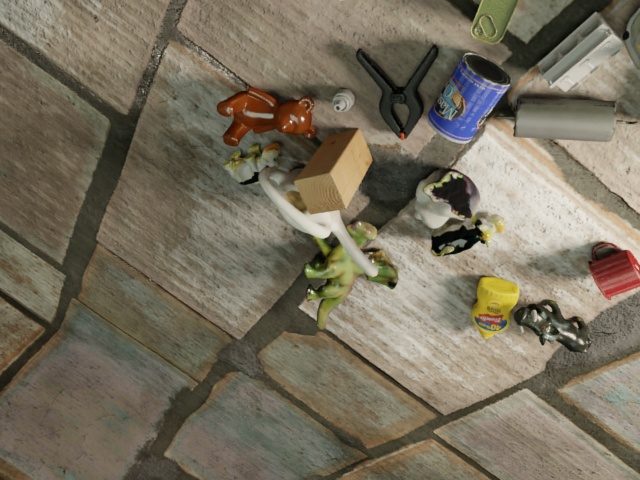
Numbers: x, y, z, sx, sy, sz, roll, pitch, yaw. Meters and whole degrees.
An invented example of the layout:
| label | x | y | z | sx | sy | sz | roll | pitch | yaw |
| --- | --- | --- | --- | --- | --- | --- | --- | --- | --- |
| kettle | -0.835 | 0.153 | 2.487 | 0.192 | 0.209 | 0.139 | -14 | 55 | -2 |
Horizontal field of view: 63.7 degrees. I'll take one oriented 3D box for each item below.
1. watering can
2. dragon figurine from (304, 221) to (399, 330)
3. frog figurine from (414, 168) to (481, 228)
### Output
| label | x | y | z | sx | sy | sz | roll | pitch | yaw |
| --- | --- | --- | --- | --- | --- | --- | --- | --- | --- |
| watering can | 0.004 | -0.061 | 1.215 | 0.346 | 0.228 | 0.102 | 39 | 115 | -8 |
| dragon figurine | 0.089 | 0.104 | 1.390 | 0.243 | 0.125 | 0.401 | 3 | 129 | 13 |
| frog figurine | 0.281 | -0.088 | 1.161 | 0.137 | 0.124 | 0.158 | 16 | 168 | 2 |
